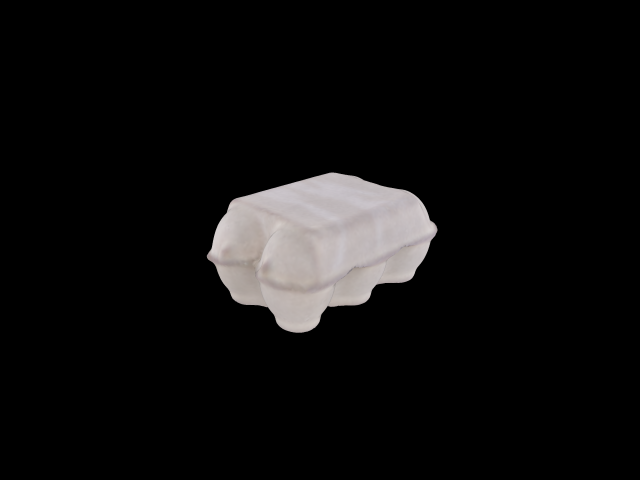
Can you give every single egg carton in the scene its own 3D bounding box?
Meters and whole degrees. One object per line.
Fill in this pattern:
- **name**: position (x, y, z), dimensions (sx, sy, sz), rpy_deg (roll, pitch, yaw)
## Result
- **egg carton**: position (0.004, 0.001, 0.400), dimensions (0.107, 0.069, 0.151), rpy_deg (22, 31, 40)
